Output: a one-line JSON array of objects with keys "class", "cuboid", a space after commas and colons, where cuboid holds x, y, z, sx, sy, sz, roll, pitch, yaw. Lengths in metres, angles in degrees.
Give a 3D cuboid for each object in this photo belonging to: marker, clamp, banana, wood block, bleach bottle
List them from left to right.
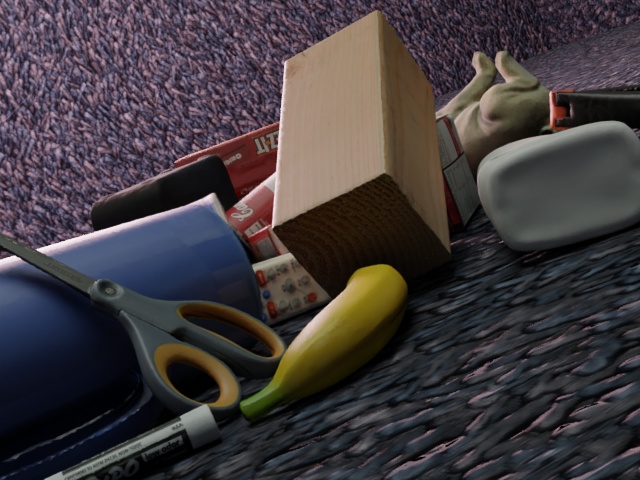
[{"class": "marker", "cuboid": [-0.108, 0.116, 0.534, 0.121, 0.020, 0.020, -23, 7, -11]}, {"class": "banana", "cuboid": [0.017, 0.044, 0.618, 0.070, 0.037, 0.197, -18, 8, 25]}, {"class": "wood block", "cuboid": [0.030, -0.063, 0.776, 0.091, 0.090, 0.206, -27, 35, 22]}, {"class": "bleach bottle", "cuboid": [0.164, -0.046, 0.763, 0.102, 0.068, 0.250, -17, 5, 9]}, {"class": "clamp", "cuboid": [0.270, -0.096, 0.748, 0.210, 0.036, 0.164, -3, 11, 7]}]

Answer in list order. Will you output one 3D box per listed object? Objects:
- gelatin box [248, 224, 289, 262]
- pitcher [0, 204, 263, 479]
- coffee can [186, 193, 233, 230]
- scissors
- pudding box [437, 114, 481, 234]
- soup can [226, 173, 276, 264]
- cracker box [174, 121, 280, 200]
[{"class": "gelatin box", "cuboid": [-0.008, -0.012, 0.876, 0.089, 0.030, 0.073, -26, 1, -17]}, {"class": "pitcher", "cuboid": [-0.155, 0.069, 0.662, 0.242, 0.149, 0.145, -22, -9, -27]}, {"class": "coffee can", "cuboid": [-0.128, 0.036, 0.844, 0.140, 0.103, 0.103, -23, 7, -5]}, {"class": "scissors", "cuboid": [-0.117, 0.047, 0.598, 0.201, 0.016, 0.096, 18, 35, -5]}, {"class": "pudding box", "cuboid": [0.100, -0.056, 0.903, 0.039, 0.090, 0.113, -17, 8, 21]}, {"class": "soup can", "cuboid": [-0.035, -0.026, 0.999, 0.102, 0.068, 0.068, -39, 10, -9]}, {"class": "cracker box", "cuboid": [-0.083, -0.065, 1.315, 0.164, 0.072, 0.214, -22, -14, -6]}]
